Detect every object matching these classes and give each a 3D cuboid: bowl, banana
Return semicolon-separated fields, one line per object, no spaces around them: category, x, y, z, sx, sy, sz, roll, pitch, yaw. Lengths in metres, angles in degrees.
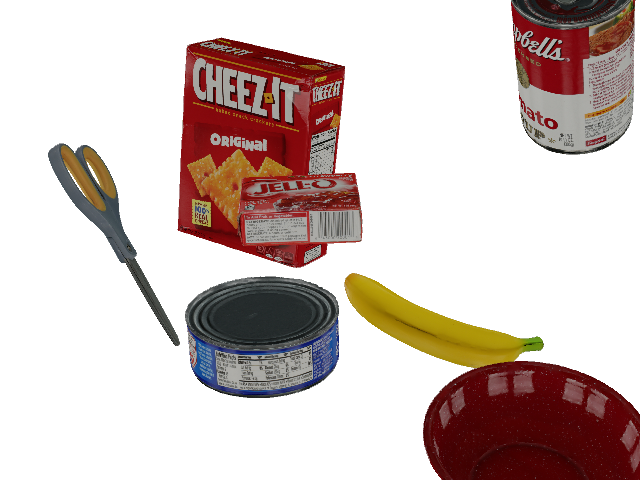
bowl;0.153;0.159;0.766;0.162;0.055;0.162;-1;36;0
banana;0.093;0.075;0.948;0.198;0.037;0.069;20;14;27

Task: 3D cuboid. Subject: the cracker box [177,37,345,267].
cracker box;-0.069;-0.094;1.144;0.164;0.214;0.072;18;26;27

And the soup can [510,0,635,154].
soup can;0.146;-0.108;0.615;0.068;0.068;0.102;0;-39;15

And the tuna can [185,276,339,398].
tuna can;-0.032;0.053;0.598;0.086;0.034;0.086;-2;23;1

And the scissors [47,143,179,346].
scissors;-0.176;-0.005;0.952;0.016;0.201;0.096;-27;22;13

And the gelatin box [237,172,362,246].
gelatin box;-0.016;-0.024;0.787;0.089;0.030;0.073;-2;24;-1
